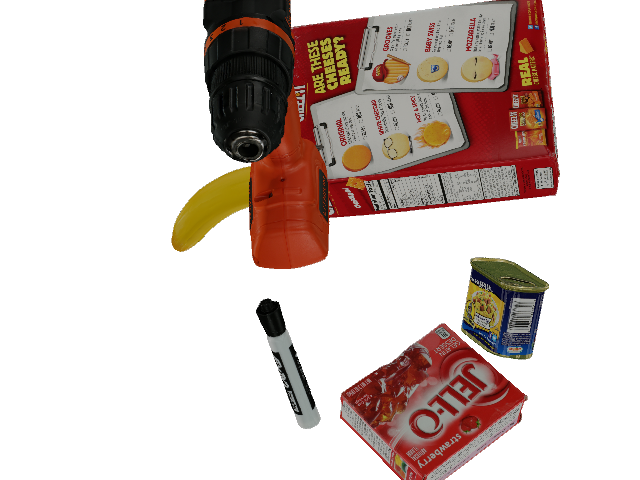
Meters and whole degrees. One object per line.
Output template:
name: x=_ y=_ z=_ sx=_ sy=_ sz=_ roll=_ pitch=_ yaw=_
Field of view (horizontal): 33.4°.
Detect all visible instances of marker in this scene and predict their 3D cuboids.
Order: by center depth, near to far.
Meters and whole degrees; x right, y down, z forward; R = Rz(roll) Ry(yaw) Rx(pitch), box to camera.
marker: x=-0.025 y=0.096 z=0.828 sx=0.020 sy=0.121 sz=0.020 roll=-13 pitch=30 yaw=8

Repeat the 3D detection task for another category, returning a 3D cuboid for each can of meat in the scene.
can of meat: x=0.199 y=0.074 z=1.168 sx=0.057 sy=0.084 sz=0.102 roll=2 pitch=16 yaw=-21

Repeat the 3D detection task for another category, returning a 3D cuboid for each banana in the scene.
banana: x=-0.077 y=-0.035 z=1.036 sx=0.198 sy=0.069 sz=0.037 roll=-12 pitch=19 yaw=30

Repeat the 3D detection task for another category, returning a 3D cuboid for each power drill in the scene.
power drill: x=-0.031 y=-0.069 z=0.670 sx=0.057 sy=0.184 sz=0.187 roll=-4 pitch=-43 yaw=4

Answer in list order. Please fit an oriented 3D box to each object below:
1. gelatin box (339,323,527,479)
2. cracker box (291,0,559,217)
gelatin box: x=0.068 y=0.100 z=0.643 sx=0.089 sy=0.030 sz=0.073 roll=-31 pitch=55 yaw=-26
cracker box: x=0.083 y=-0.108 z=0.882 sx=0.214 sy=0.164 sz=0.072 roll=-6 pitch=-30 yaw=13
